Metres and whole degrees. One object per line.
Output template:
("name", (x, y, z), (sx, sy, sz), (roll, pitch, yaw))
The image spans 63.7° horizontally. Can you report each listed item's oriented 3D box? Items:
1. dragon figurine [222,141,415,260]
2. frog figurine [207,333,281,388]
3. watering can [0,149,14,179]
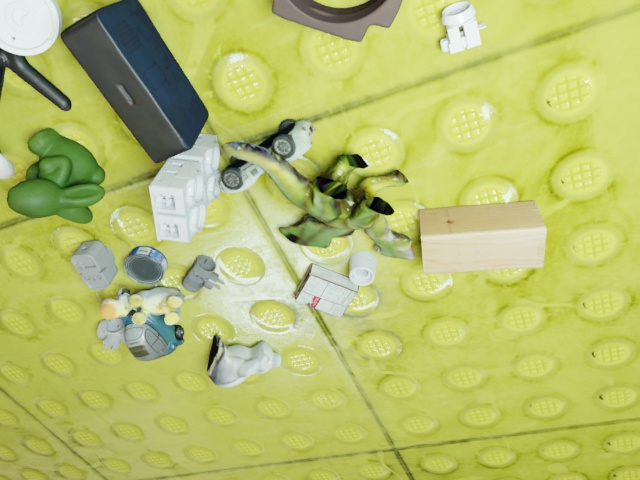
("dragon figurine", (0.003, -0.046, 0.909), (0.409, 0.125, 0.238), (17, 143, -16))
("frog figurine", (-0.176, 0.289, 1.201), (0.159, 0.124, 0.136), (20, 161, -18))
("watering can", (-0.653, -0.215, 0.842), (0.345, 0.105, 0.223), (41, 158, -16))
